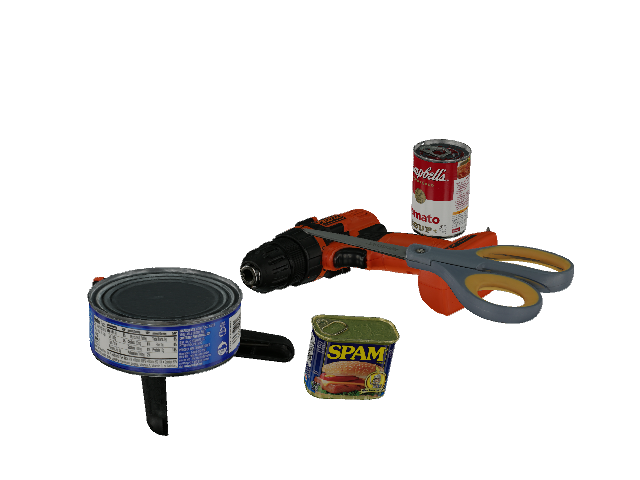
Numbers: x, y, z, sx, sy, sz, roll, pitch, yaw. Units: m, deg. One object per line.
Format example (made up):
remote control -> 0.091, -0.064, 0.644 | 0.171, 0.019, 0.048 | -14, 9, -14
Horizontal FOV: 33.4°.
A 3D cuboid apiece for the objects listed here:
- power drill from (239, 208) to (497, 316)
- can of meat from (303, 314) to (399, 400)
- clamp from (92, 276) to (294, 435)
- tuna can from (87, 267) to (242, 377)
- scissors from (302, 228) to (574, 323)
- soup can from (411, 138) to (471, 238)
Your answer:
power drill -> 0.047, 0.018, 0.939 | 0.188, 0.057, 0.184 | 11, 22, 35
can of meat -> 0.034, 0.139, 1.256 | 0.102, 0.084, 0.057 | 4, 24, -13
clamp -> -0.139, 0.090, 1.010 | 0.164, 0.036, 0.210 | -21, 41, -34
tuna can -> -0.087, 0.045, 0.600 | 0.086, 0.034, 0.086 | 2, 18, -1
scissors -> 0.075, 0.022, 0.750 | 0.202, 0.016, 0.096 | 5, 29, 12
soup can -> 0.142, -0.061, 1.267 | 0.068, 0.102, 0.068 | 0, 27, 0
